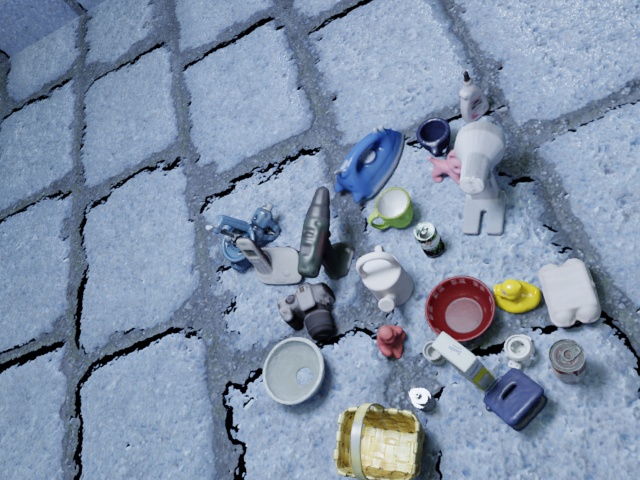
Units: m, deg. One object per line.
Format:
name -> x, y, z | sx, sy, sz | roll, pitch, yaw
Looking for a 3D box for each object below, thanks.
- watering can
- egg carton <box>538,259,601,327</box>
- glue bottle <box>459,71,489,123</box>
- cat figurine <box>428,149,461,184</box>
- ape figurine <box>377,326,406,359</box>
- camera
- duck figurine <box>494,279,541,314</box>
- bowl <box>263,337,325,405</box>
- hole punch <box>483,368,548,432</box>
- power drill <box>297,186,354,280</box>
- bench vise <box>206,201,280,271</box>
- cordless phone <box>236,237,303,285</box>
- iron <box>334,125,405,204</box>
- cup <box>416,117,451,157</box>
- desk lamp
watering can -> 0.154, 0.088, 1.374 | 0.101, 0.195, 0.172 | -36, 54, 5
egg carton -> 0.543, 0.115, 1.246 | 0.107, 0.070, 0.150 | -16, 58, 18
glue bottle -> 0.402, -0.388, 1.526 | 0.078, 0.174, 0.037 | -42, 53, 0
cat figurine -> 0.343, -0.202, 1.487 | 0.127, 0.118, 0.067 | 8, 67, 29
ape figurine -> 0.163, 0.232, 1.354 | 0.078, 0.092, 0.076 | -41, 54, 1
camera -> -0.029, 0.190, 1.467 | 0.143, 0.101, 0.136 | -27, 55, 11
duck figurine -> 0.439, 0.117, 1.285 | 0.104, 0.086, 0.077 | -2, 63, 25
bowl -> -0.054, 0.331, 1.418 | 0.167, 0.075, 0.167 | -12, 59, 20
hole punch -> 0.399, 0.327, 1.187 | 0.109, 0.091, 0.100 | -46, 54, -3
power drill -> 0.014, 0.005, 1.480 | 0.075, 0.209, 0.230 | 3, 65, 28
bench vise -> -0.225, -0.037, 1.613 | 0.121, 0.220, 0.207 | 12, 70, 31
cordless phone -> -0.133, 0.047, 1.544 | 0.147, 0.186, 0.094 | -5, 62, 24
iron -> 0.136, -0.237, 1.594 | 0.118, 0.142, 0.258 | 32, 81, 35
cup -> 0.316, -0.258, 1.546 | 0.091, 0.095, 0.117 | -12, 59, 21
desk lamp -> 0.387, -0.147, 1.376 | 0.117, 0.214, 0.203 | -1, 63, 26
